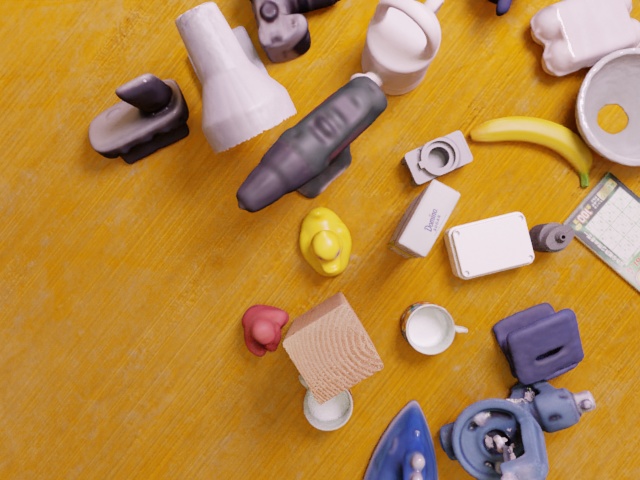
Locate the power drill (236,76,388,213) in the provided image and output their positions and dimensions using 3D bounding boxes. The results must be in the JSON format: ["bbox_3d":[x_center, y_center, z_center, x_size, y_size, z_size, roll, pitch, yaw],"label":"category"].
[{"bbox_3d":[-0.010,-0.114,0.767,0.229,0.208,0.075,-45,89,0],"label":"power drill"}]

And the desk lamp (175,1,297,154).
[{"bbox_3d":[-0.119,-0.211,0.766,0.118,0.213,0.203,-27,89,0],"label":"desk lamp"}]

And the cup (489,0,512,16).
[{"bbox_3d":[0.267,-0.369,0.825,0.091,0.095,0.118,15,89,1],"label":"cup"}]

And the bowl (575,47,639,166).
[{"bbox_3d":[0.442,-0.186,0.833,0.167,0.074,0.167,0,89,0],"label":"bowl"}]

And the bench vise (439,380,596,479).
[{"bbox_3d":[0.266,0.249,0.756,0.207,0.219,0.121,-42,89,0],"label":"bench vise"}]

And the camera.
[{"bbox_3d":[-0.033,-0.350,0.824,0.137,0.101,0.143,-14,89,0],"label":"camera"}]

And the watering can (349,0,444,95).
[{"bbox_3d":[0.109,-0.263,0.775,0.101,0.194,0.173,18,89,1],"label":"watering can"}]

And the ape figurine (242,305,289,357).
[{"bbox_3d":[-0.080,0.129,0.823,0.078,0.092,0.076,-35,89,0],"label":"ape figurine"}]

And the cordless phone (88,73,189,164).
[{"bbox_3d":[-0.262,-0.177,0.781,0.147,0.185,0.094,-31,89,0],"label":"cordless phone"}]

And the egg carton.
[{"bbox_3d":[0.388,-0.306,0.837,0.150,0.069,0.107,-20,89,0],"label":"egg carton"}]

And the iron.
[{"bbox_3d":[0.117,0.367,0.794,0.118,0.141,0.258,9,89,1],"label":"iron"}]

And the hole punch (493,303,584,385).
[{"bbox_3d":[0.320,0.152,0.821,0.108,0.091,0.101,-24,89,0],"label":"hole punch"}]

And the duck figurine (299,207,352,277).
[{"bbox_3d":[0.008,0.003,0.827,0.077,0.086,0.105,-14,89,0],"label":"duck figurine"}]
